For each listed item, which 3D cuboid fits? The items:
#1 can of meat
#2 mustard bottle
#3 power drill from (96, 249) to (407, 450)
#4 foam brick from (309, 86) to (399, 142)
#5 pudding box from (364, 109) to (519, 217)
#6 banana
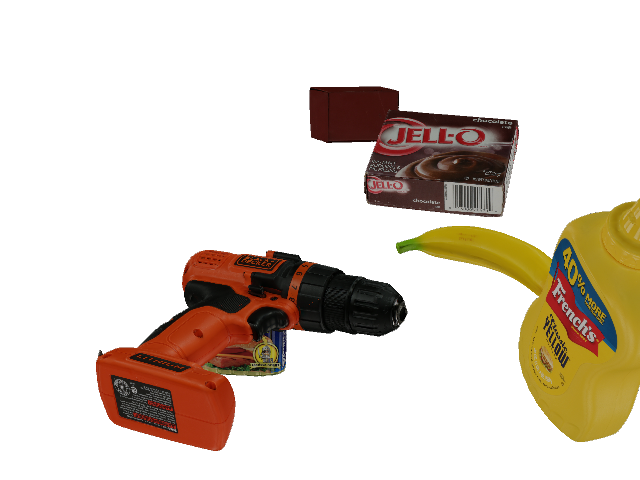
[{"bbox_3d":[-0.086,0.101,1.173,0.102,0.084,0.057,3,15,5],"label":"can of meat"},{"bbox_3d":[0.174,0.039,0.651,0.058,0.096,0.192,-10,-36,-13],"label":"mustard bottle"},{"bbox_3d":[-0.052,0.071,0.758,0.185,0.057,0.187,7,28,28],"label":"power drill"},{"bbox_3d":[0.033,-0.126,1.064,0.078,0.051,0.053,-3,14,-20],"label":"foam brick"},{"bbox_3d":[0.100,-0.064,0.870,0.113,0.039,0.090,8,44,13],"label":"pudding box"},{"bbox_3d":[0.169,0.020,1.035,0.198,0.037,0.069,16,46,42],"label":"banana"}]
